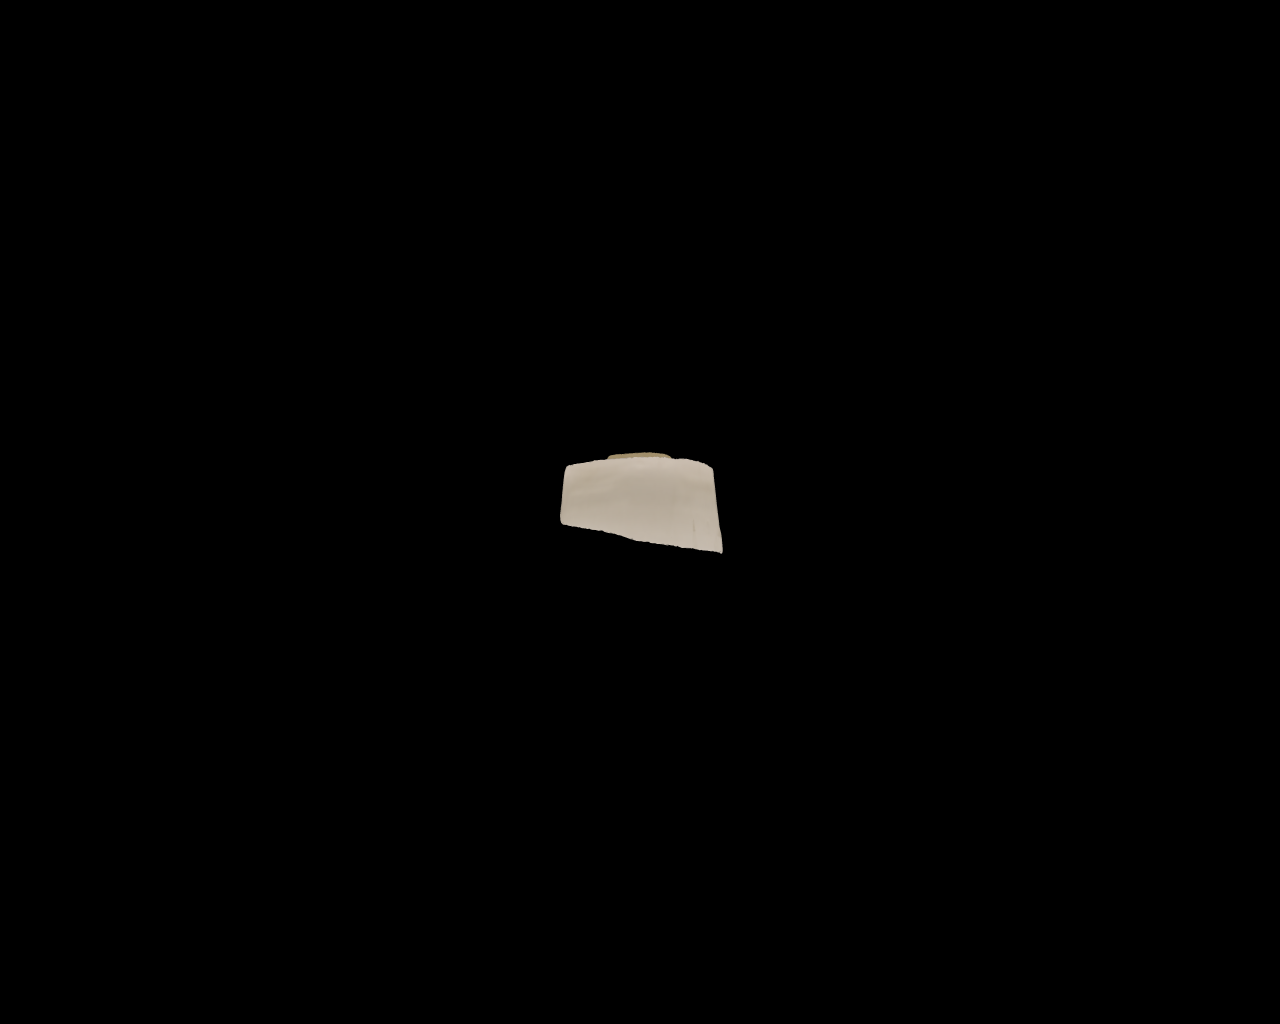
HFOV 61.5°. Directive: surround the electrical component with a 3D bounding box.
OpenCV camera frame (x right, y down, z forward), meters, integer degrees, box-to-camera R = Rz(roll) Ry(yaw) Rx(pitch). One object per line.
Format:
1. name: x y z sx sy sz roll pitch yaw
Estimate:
1. electrical component: 0.001 -0.003 0.650 0.099 0.064 0.099 0 -7 0
